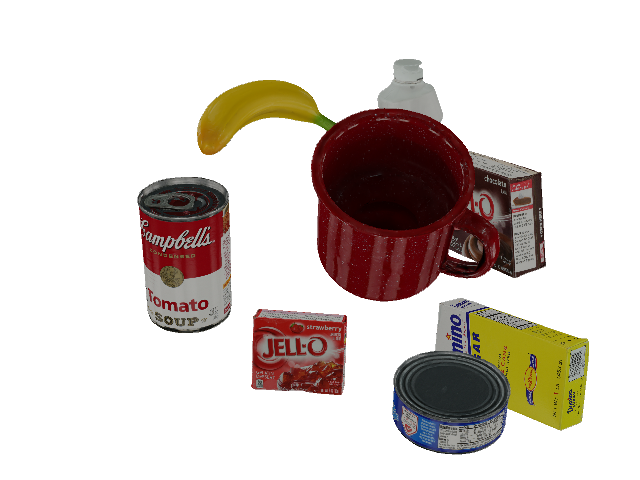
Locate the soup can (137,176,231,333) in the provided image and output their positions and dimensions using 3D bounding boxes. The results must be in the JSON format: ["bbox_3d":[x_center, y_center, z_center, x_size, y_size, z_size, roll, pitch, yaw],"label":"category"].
[{"bbox_3d":[-0.103,0.011,0.818,0.068,0.102,0.068,1,30,-1],"label":"soup can"}]

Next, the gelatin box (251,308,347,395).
[{"bbox_3d":[-0.021,0.106,1.018,0.089,0.073,0.030,4,13,6],"label":"gelatin box"}]

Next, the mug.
[{"bbox_3d":[0.050,-0.013,0.630,0.117,0.093,0.081,23,-32,13],"label":"mug"}]

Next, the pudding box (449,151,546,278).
[{"bbox_3d":[0.152,-0.026,0.950,0.039,0.090,0.114,-16,19,-23],"label":"pudding box"}]

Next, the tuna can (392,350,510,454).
[{"bbox_3d":[0.096,0.119,0.792,0.086,0.034,0.086,1,29,-1],"label":"tuna can"}]

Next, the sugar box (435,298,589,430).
[{"bbox_3d":[0.200,0.129,1.145,0.048,0.093,0.177,-10,18,-43],"label":"sugar box"}]

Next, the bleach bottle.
[{"bbox_3d":[0.085,-0.070,1.160,0.102,0.251,0.068,-17,29,-33],"label":"bleach bottle"}]

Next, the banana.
[{"bbox_3d":[-0.060,-0.124,1.031,0.070,0.037,0.197,42,35,23],"label":"banana"}]
